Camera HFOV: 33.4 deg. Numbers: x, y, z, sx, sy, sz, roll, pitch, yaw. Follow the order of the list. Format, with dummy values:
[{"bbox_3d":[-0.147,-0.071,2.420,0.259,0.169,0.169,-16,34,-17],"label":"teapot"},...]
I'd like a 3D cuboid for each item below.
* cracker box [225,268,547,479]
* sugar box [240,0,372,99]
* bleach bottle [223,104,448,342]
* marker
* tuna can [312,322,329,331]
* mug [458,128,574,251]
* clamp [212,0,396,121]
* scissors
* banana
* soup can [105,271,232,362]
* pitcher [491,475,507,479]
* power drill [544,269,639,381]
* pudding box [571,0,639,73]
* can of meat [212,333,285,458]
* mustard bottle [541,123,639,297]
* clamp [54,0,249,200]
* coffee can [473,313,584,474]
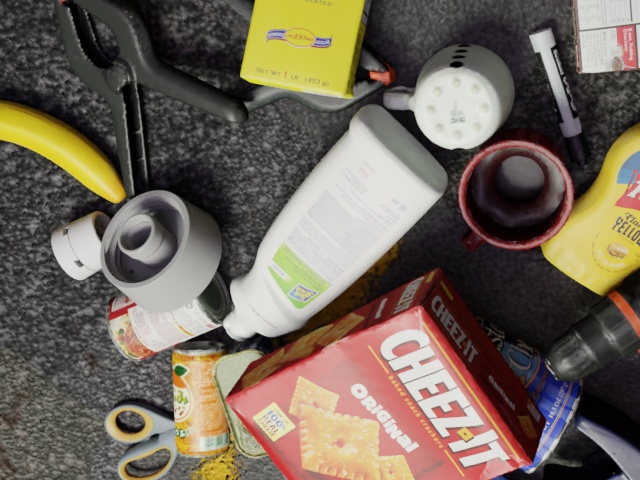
[{"bbox_3d":[0.052,0.143,0.892,0.214,0.072,0.164,-29,104,32],"label":"cracker box"},{"bbox_3d":[-0.002,-0.211,0.883,0.093,0.048,0.176,12,95,10],"label":"sugar box"},{"bbox_3d":[-0.006,0.001,0.941,0.102,0.068,0.251,44,118,-3],"label":"bleach bottle"},{"bbox_3d":[0.204,-0.119,0.903,0.020,0.020,0.121,-17,104,18],"label":"marker"},{"bbox_3d":[0.018,0.123,1.021,0.086,0.033,0.086,4,109,12],"label":"tuna can"},{"bbox_3d":[0.161,-0.039,0.907,0.093,0.081,0.117,34,112,0],"label":"mug"},{"bbox_3d":[-0.020,-0.164,0.933,0.171,0.039,0.120,1,113,14],"label":"clamp"},{"bbox_3d":[-0.138,0.178,1.088,0.202,0.016,0.096,-36,93,17],"label":"scissors"},{"bbox_3d":[-0.273,-0.093,1.020,0.198,0.037,0.070,17,127,9],"label":"banana"},{"bbox_3d":[-0.145,0.067,1.024,0.102,0.068,0.068,-24,101,19],"label":"soup can"},{"bbox_3d":[0.163,0.296,0.992,0.243,0.149,0.145,39,94,-5],"label":"pitcher"},{"bbox_3d":[0.302,0.108,0.900,0.184,0.057,0.187,-34,113,6],"label":"power drill"},{"bbox_3d":[0.260,-0.184,0.858,0.113,0.039,0.090,-5,107,14],"label":"pudding box"},{"bbox_3d":[-0.055,0.143,1.014,0.057,0.084,0.102,-17,98,11],"label":"can of meat"},{"bbox_3d":[0.276,-0.042,0.890,0.096,0.058,0.192,31,112,-9],"label":"mustard bottle"},{"bbox_3d":[-0.164,-0.152,0.961,0.165,0.036,0.210,-25,97,34],"label":"clamp"},{"bbox_3d":[0.148,0.129,0.955,0.140,0.102,0.103,30,112,2],"label":"coffee can"}]
